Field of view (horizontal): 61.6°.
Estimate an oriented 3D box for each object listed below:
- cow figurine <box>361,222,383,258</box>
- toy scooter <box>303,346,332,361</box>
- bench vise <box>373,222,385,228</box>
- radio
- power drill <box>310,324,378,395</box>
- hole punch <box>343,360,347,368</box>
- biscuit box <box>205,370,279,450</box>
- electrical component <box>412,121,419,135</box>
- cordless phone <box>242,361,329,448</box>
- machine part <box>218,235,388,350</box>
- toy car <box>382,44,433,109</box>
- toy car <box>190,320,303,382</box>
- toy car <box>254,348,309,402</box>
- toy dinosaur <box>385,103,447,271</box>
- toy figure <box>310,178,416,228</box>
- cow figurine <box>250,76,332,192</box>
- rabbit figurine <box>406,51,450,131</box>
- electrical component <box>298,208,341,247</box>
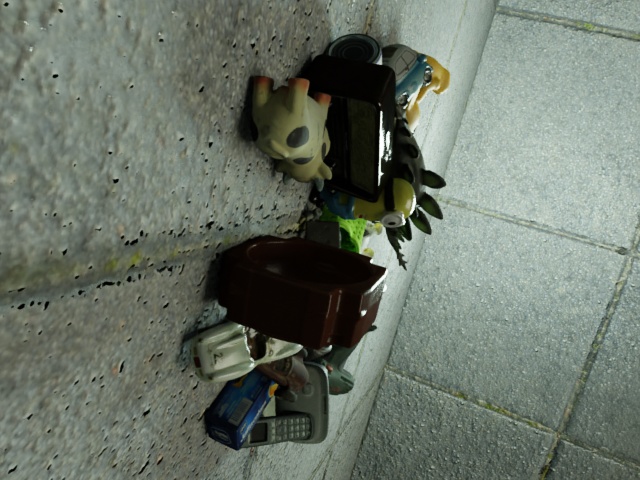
[{"bbox_3d":[0.092,-0.030,1.230,0.098,0.068,0.167,-2,116,-44],"label":"cow figurine"},{"bbox_3d":[-0.012,0.146,1.029,0.184,0.075,0.135,-17,86,-67],"label":"toy scooter"},{"bbox_3d":[0.180,-0.120,1.345,0.224,0.129,0.240,-51,149,-48],"label":"bench vise"},{"bbox_3d":[0.042,-0.164,0.820,0.229,0.131,0.073,83,30,-56],"label":"radio"},{"bbox_3d":[0.030,0.242,1.186,0.231,0.086,0.207,43,70,-45],"label":"power drill"},{"bbox_3d":[0.019,0.254,1.285,0.142,0.092,0.115,-67,160,-3],"label":"hole punch"},{"bbox_3d":[-0.111,0.243,0.893,0.203,0.059,0.062,-53,155,-47],"label":"biscuit box"},{"bbox_3d":[0.189,-0.255,1.299,0.047,0.075,0.119,70,37,-64],"label":"electrical component"},{"bbox_3d":[-0.077,0.296,0.965,0.089,0.184,0.146,-178,-93,-66],"label":"cordless phone"},{"bbox_3d":[-0.021,0.066,0.738,0.201,0.201,0.087,-26,130,-68],"label":"machine part"},{"bbox_3d":[0.144,-0.327,1.057,0.161,0.109,0.102,-49,132,-28],"label":"toy car"},{"bbox_3d":[-0.091,0.138,0.741,0.201,0.056,0.073,-11,85,-50],"label":"toy car"},{"bbox_3d":[-0.078,0.183,0.834,0.202,0.053,0.089,48,50,-44],"label":"toy car"},{"bbox_3d":[0.156,-0.096,1.079,0.105,0.199,0.470,-28,151,-9],"label":"toy dinosaur"},{"bbox_3d":[0.077,-0.075,0.948,0.082,0.180,0.089,-36,138,-66],"label":"toy figure"},{"bbox_3d":[-0.030,-0.134,0.708,0.195,0.086,0.127,-8,109,-75],"label":"cow figurine"},{"bbox_3d":[0.209,-0.325,1.210,0.162,0.122,0.173,4,105,-68],"label":"rabbit figurine"},{"bbox_3d":[-0.001,-0.004,0.951,0.045,0.078,0.102,102,-7,-77],"label":"electrical component"}]
